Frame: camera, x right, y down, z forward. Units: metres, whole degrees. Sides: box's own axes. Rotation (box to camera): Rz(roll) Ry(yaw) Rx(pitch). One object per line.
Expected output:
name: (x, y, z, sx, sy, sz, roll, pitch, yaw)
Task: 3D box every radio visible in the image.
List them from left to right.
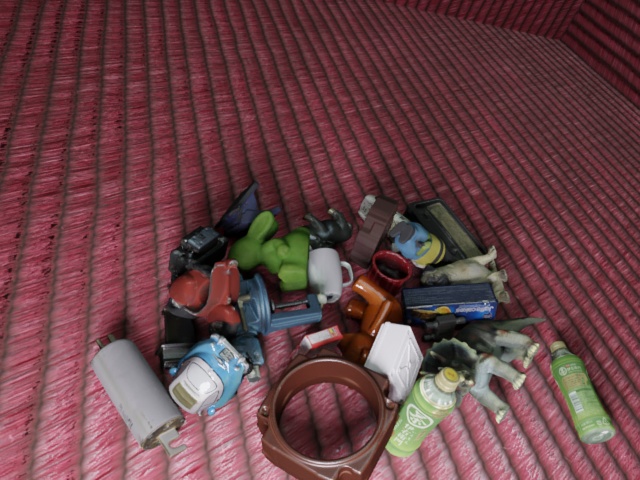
radio: (0.316, -0.006, 1.391, 0.131, 0.073, 0.230, -8, 49, -31)

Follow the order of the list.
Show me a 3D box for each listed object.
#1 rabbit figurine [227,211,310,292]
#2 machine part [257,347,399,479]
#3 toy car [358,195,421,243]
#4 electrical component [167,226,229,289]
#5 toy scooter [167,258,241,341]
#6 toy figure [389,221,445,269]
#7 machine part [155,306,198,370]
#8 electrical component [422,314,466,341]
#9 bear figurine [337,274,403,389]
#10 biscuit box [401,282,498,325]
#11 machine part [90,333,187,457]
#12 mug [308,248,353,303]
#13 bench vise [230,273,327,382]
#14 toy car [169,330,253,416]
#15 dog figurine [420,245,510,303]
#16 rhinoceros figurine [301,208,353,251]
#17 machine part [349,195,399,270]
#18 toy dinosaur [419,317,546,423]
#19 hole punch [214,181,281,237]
rabbit figurine: (-0.107, 0.022, 1.107, 0.170, 0.121, 0.159, 2, 76, 0)
machine part: (0.013, 0.292, 0.883, 0.201, 0.087, 0.201, 23, 53, 22)
toy car: (0.186, -0.040, 1.372, 0.202, 0.073, 0.056, 40, 41, 20)
electrical component: (-0.241, 0.038, 1.059, 0.058, 0.134, 0.115, 32, 44, 12)
toy scooter: (-0.194, 0.084, 0.937, 0.184, 0.135, 0.075, 21, 9, 40)
toy figure: (0.232, 0.011, 1.246, 0.180, 0.089, 0.082, 39, 27, -50)
machine part: (-0.260, 0.172, 0.980, 0.084, 0.039, 0.139, -2, 48, -18)
electrical component: (0.268, 0.190, 1.157, 0.094, 0.063, 0.021, -9, 40, -12)
bear figurine: (0.079, 0.183, 1.061, 0.132, 0.120, 0.196, 29, 48, 18)
biscuit box: (0.283, 0.141, 1.183, 0.203, 0.059, 0.063, -4, 39, 2)
machine part: (-0.293, 0.243, 0.859, 0.079, 0.079, 0.243, -22, 58, -39)
mug: (0.021, 0.084, 1.172, 0.109, 0.080, 0.107, 7, 53, -25)
bench vise: (-0.094, 0.149, 1.012, 0.241, 0.128, 0.224, -8, 45, -19)
toy car: (-0.184, 0.224, 0.859, 0.109, 0.161, 0.103, 46, 44, 3)
dog figurine: (0.338, 0.110, 1.279, 0.191, 0.172, 0.121, -17, 37, 8)
rhinoceros figurine: (-0.003, -0.004, 1.261, 0.190, 0.073, 0.112, -25, 69, -42)
machine part: (0.125, -0.020, 1.257, 0.056, 0.179, 0.179, 26, 41, 8)
toy dinosaur: (0.339, 0.233, 1.120, 0.192, 0.131, 0.405, 29, 32, 21)
hole punch: (-0.162, -0.053, 1.201, 0.092, 0.142, 0.116, 46, 56, -14)
